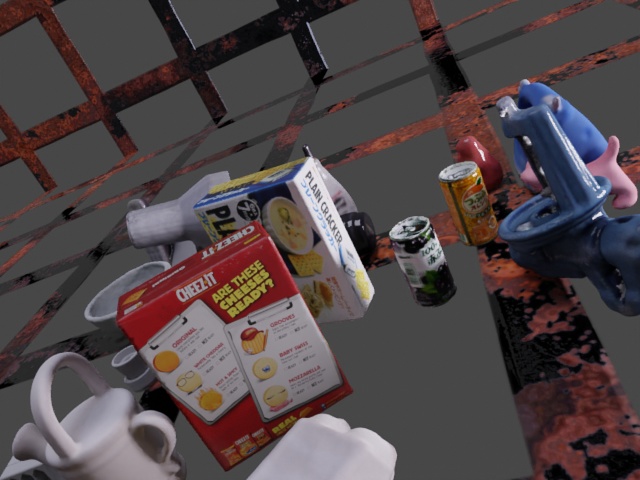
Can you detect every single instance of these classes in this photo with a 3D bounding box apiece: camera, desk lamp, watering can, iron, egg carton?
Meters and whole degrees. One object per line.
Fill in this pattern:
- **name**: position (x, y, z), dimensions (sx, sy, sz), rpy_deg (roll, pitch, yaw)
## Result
- **camera**: position (0.008, 0.003, 0.870), dimensions (0.136, 0.101, 0.143), rpy_deg (-16, 26, 22)
- **desk lamp**: position (-0.189, 0.020, 0.894), dimensions (0.203, 0.214, 0.117), rpy_deg (-28, 24, -4)
- **watering can**: position (-0.236, 0.205, 0.593), dimensions (0.173, 0.194, 0.100), rpy_deg (-28, 24, -3)
- **iron**: position (0.331, -0.175, 0.852), dimensions (0.118, 0.142, 0.258), rpy_deg (-21, 24, 12)
- **egg carton**: position (-0.007, 0.220, 0.486), dimensions (0.107, 0.069, 0.150), rpy_deg (2, 37, 47)

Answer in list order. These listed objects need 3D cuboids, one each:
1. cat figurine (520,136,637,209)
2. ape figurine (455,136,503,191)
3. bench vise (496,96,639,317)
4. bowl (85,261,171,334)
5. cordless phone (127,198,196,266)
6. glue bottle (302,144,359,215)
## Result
- **cat figurine**: position (0.316, -0.086, 0.717), dimensions (0.127, 0.118, 0.067), rpy_deg (-21, 25, 13)
- **ape figurine**: position (0.241, -0.121, 0.897), dimensions (0.075, 0.092, 0.078), rpy_deg (2, 37, 47)
- **bench vise**: position (0.260, -0.046, 0.566), dimensions (0.206, 0.220, 0.122), rpy_deg (3, 37, 48)
- **bowl**: position (-0.321, 0.113, 1.011), dimensions (0.167, 0.075, 0.167), rpy_deg (-22, 24, 11)
- **cordless phone**: position (-0.275, 0.004, 1.049), dimensions (0.147, 0.185, 0.094), rpy_deg (-9, 30, 35)
- **glue bottle**: position (0.009, -0.080, 0.947), dimensions (0.037, 0.173, 0.078), rpy_deg (0, 35, 45)
